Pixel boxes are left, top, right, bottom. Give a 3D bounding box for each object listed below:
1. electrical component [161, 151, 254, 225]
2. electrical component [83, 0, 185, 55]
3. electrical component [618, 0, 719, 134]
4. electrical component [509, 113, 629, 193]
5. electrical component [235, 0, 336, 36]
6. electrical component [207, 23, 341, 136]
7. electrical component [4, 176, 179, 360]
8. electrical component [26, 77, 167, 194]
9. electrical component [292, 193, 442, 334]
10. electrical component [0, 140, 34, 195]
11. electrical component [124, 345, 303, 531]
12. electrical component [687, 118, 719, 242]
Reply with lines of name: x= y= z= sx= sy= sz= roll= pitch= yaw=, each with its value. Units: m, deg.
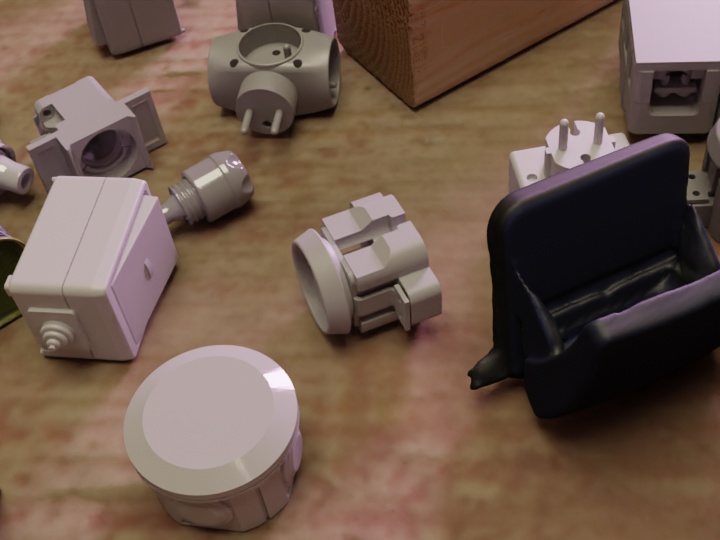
electrical component: x=-0.094 y=-0.042 z=0.623 sx=0.061 sy=0.035 sz=0.035 roll=-31 pitch=53 yaw=-15
electrical component: x=-0.165 y=-0.203 z=0.726 sx=0.061 sy=0.096 sz=0.061 roll=-21 pitch=51 yaw=-11
electrical component: x=0.233 y=-0.128 z=0.634 sx=0.150 sy=0.061 sz=0.089 roll=0 pitch=50 yaw=8
electrical component: x=0.117 y=-0.053 z=0.577 sx=0.066 sy=0.076 sz=0.047 roll=-10 pitch=50 yaw=-1
electrical component: x=-0.050 y=-0.190 z=0.701 sx=0.061 sy=0.096 sz=0.061 roll=7 pitch=52 yaw=13
electrical component: x=-0.056 y=-0.112 z=0.670 sx=0.077 sy=0.044 sz=0.079 roll=2 pitch=50 yaw=9
electrical component: x=-0.140 y=0.004 z=0.572 sx=0.061 sy=0.061 sz=0.096 roll=3 pitch=51 yaw=9
electrical component: x=-0.166 y=-0.084 z=0.662 sx=0.081 sy=0.042 sz=0.064 roll=-30 pitch=51 yaw=-18
electrical component: x=0.000 y=0.000 z=0.561 sx=0.057 sy=0.058 sz=0.078 roll=-20 pitch=50 yaw=-13
electrical component: x=-0.229 y=-0.063 z=0.652 sx=0.062 sy=0.048 sz=0.048 roll=18 pitch=54 yaw=13
electrical component: x=-0.066 y=0.080 z=0.506 sx=0.080 sy=0.051 sz=0.080 roll=-4 pitch=50 yaw=4
electrical component: x=0.213 y=-0.053 z=0.577 sx=0.078 sy=0.057 sz=0.058 roll=-3 pitch=50 yaw=5
